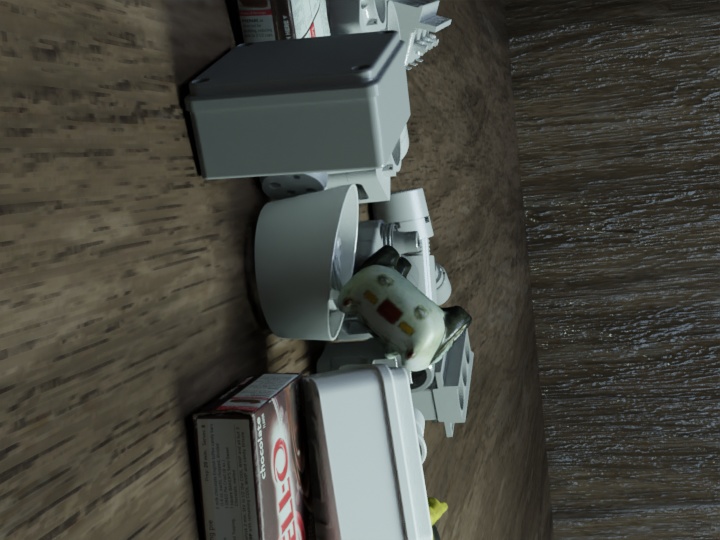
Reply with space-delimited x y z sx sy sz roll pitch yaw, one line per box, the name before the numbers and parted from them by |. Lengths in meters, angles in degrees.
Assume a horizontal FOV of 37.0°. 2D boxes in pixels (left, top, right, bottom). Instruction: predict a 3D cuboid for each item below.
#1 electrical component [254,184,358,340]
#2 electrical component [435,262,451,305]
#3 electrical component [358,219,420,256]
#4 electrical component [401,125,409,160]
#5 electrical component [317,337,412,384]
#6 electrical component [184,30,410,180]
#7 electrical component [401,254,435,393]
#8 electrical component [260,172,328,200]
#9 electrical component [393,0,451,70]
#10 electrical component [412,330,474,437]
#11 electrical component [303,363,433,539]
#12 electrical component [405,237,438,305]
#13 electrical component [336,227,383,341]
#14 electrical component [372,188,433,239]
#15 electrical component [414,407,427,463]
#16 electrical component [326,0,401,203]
electrical component | -0.029 -0.003 0.694 0.099 0.064 0.099 -5 90 -77
electrical component | 0.075 0.009 1.181 0.078 0.040 0.040 62 26 -58
electrical component | 0.019 -0.022 0.907 0.043 0.062 0.043 -5 90 -77
electrical component | 0.016 -0.121 0.950 0.047 0.055 0.055 65 24 -65
electrical component | 0.002 0.076 0.799 0.081 0.064 0.042 -60 145 -67
electrical component | -0.032 -0.097 0.623 0.108 0.109 0.056 -66 151 -64
electrical component | 0.036 0.038 0.978 0.073 0.052 0.138 -79 159 -50
electrical component | -0.042 -0.077 0.707 0.045 0.045 0.055 62 27 -59
electrical component | 0.043 -0.242 1.080 0.121 0.079 0.063 -55 160 -70
electrical component | 0.080 0.105 1.116 0.121 0.063 0.078 -72 154 -59
electrical component | -0.003 0.115 0.648 0.078 0.057 0.113 165 -84 -68
electrical component | 0.054 -0.003 1.089 0.043 0.043 0.081 14 72 -76
electrical component | 0.000 0.000 0.852 0.075 0.047 0.083 -78 159 -50
electrical component | 0.039 -0.051 1.022 0.055 0.055 0.047 -29 109 -75
electrical component | 0.041 0.151 0.985 0.065 0.044 0.044 -69 151 -72
electrical component | -0.008 -0.156 0.846 0.105 0.060 0.186 56 31 -64
